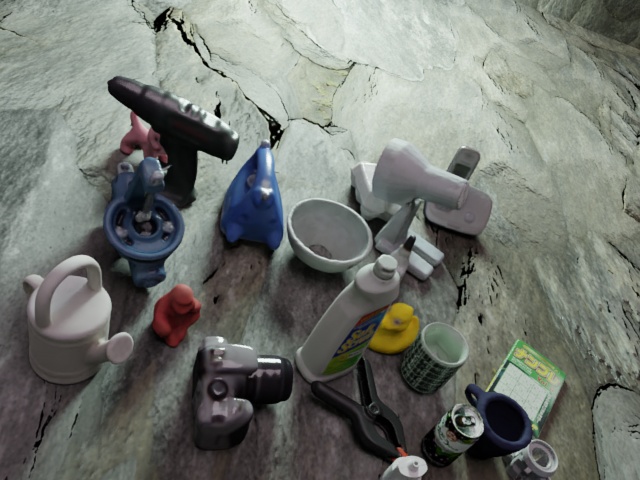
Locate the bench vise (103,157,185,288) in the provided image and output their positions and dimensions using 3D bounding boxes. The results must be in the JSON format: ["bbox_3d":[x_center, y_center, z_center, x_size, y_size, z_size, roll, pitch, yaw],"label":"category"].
[{"bbox_3d":[-0.289,-0.060,0.886,0.122,0.219,0.207,-26,62,-40],"label":"bench vise"}]

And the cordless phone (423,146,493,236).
[{"bbox_3d":[0.317,-0.107,1.233,0.148,0.185,0.094,17,43,-8],"label":"cordless phone"}]

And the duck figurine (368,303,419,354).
[{"bbox_3d":[0.131,0.141,0.977,0.105,0.086,0.077,-7,51,-30],"label":"duck figurine"}]

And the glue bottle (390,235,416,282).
[{"bbox_3d":[0.128,0.053,0.999,0.037,0.173,0.078,19,43,-5],"label":"glue bottle"}]

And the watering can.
[{"bbox_3d":[-0.315,0.098,0.738,0.173,0.194,0.101,21,43,-4],"label":"watering can"}]

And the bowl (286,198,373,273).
[{"bbox_3d":[0.010,0.004,1.066,0.168,0.074,0.167,13,44,-12],"label":"bowl"}]

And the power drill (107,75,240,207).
[{"bbox_3d":[-0.265,-0.165,1.009,0.230,0.208,0.075,16,43,-9],"label":"power drill"}]

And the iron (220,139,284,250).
[{"bbox_3d":[-0.113,-0.109,1.072,0.119,0.141,0.258,10,45,-15],"label":"iron"}]

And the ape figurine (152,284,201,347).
[{"bbox_3d":[-0.212,0.102,0.856,0.078,0.092,0.076,-12,54,-33],"label":"ape figurine"}]

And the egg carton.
[{"bbox_3d":[0.124,-0.106,1.229,0.107,0.069,0.150,4,47,-21],"label":"egg carton"}]

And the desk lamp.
[{"bbox_3d":[0.183,-0.066,1.111,0.203,0.213,0.118,36,44,12],"label":"desk lamp"}]

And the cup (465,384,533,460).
[{"bbox_3d":[0.253,0.287,0.883,0.092,0.095,0.117,-22,60,-38],"label":"cup"}]

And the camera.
[{"bbox_3d":[-0.105,0.203,0.798,0.137,0.101,0.143,6,46,-19],"label":"camera"}]

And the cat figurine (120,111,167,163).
[{"bbox_3d":[-0.312,-0.199,1.088,0.127,0.117,0.067,32,43,8],"label":"cat figurine"}]
